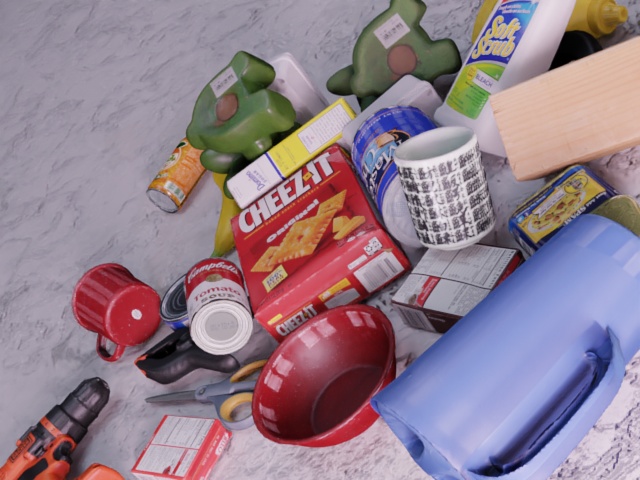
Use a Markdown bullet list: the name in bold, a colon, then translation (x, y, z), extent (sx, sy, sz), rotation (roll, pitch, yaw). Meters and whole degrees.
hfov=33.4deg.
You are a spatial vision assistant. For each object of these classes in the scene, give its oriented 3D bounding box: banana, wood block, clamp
- **banana**: translation (-0.121, -0.049, 1.399), extent (0.070, 0.037, 0.197), rotation (-26, 35, 20)
- **wood block**: translation (0.279, -0.131, 1.008), extent (0.206, 0.091, 0.090), rotation (-19, -4, 30)
- **clamp**: translation (-0.135, 0.116, 1.213), extent (0.172, 0.039, 0.120), rotation (-14, 25, 35)
- **clamp**: translation (0.249, -0.200, 1.160), extent (0.210, 0.036, 0.164), rotation (30, 104, 52)

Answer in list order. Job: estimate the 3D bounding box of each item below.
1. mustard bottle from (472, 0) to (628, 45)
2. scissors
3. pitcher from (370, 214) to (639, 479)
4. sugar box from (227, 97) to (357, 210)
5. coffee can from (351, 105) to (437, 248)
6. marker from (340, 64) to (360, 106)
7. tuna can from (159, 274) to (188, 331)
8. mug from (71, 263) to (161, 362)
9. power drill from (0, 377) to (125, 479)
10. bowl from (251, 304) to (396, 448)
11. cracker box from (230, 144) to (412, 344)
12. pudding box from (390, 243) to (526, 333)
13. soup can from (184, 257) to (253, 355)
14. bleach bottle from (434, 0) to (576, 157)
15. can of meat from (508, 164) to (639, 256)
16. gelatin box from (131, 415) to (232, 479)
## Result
- **mustard bottle**: translation (0.269, -0.255, 1.229), extent (0.192, 0.058, 0.096), rotation (11, 65, 50)
- **scissors**: translation (-0.122, 0.178, 1.141), extent (0.202, 0.016, 0.096), rotation (-22, 33, 26)
- **pitcher**: translation (0.171, 0.097, 0.839), extent (0.242, 0.145, 0.149), rotation (-44, 64, -11)
- **sugar box**: translation (-0.024, -0.096, 1.305), extent (0.176, 0.093, 0.048), rotation (-33, 73, 7)
- **coffee can**: translation (0.099, -0.070, 1.137), extent (0.103, 0.102, 0.140), rotation (-35, 32, 8)
- **marker**: translation (0.049, -0.206, 1.434), extent (0.020, 0.020, 0.121), rotation (-35, 32, 8)
- **tuna can**: translation (-0.151, 0.074, 1.282), extent (0.086, 0.033, 0.086), rotation (-27, 34, 20)
- **mug**: translation (-0.252, 0.094, 1.324), extent (0.082, 0.093, 0.117), rotation (21, 97, 49)
- **power drill**: translation (-0.277, 0.250, 1.179), extent (0.184, 0.057, 0.188), rotation (-50, 31, -9)
- **bowl**: translation (0.015, 0.139, 1.012), extent (0.162, 0.055, 0.162), rotation (-27, 34, 20)
- **cracker box**: translation (-0.008, 0.001, 1.189), extent (0.164, 0.072, 0.214), rotation (-35, 32, 8)
- **pudding box**: translation (0.134, 0.045, 1.021), extent (0.114, 0.039, 0.090), rotation (11, 55, 48)
- **soup can**: translation (-0.110, 0.070, 1.147), extent (0.068, 0.068, 0.102), rotation (-36, 26, 7)
- **bleach bottle**: translation (0.211, -0.220, 1.126), extent (0.103, 0.068, 0.251), rotation (48, 121, 53)
- **can of meat**: translation (0.231, -0.014, 0.977), extent (0.102, 0.057, 0.084), rotation (-37, 30, 4)
- **gelatin box**: translation (-0.142, 0.220, 1.100), extent (0.089, 0.030, 0.073), rotation (-4, 46, 42)
